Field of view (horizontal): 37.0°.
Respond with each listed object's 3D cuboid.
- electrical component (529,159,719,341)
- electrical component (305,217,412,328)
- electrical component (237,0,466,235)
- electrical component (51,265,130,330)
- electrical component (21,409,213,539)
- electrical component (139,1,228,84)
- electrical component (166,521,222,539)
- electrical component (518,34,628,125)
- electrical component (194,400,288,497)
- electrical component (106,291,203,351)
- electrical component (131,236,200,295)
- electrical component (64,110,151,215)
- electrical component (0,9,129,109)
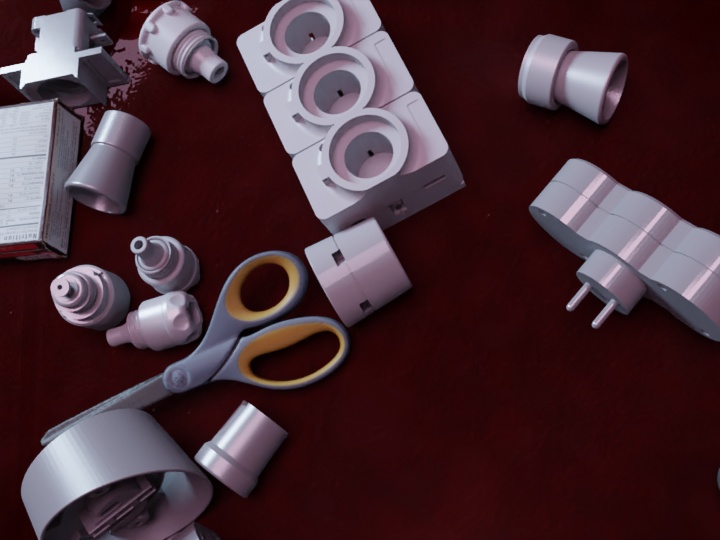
[{"bbox_3d":[0.147,-0.001,0.601,0.073,0.052,0.138,-49,53,-4],"label":"electrical component"},{"bbox_3d":[0.000,0.000,0.657,0.047,0.055,0.055,-29,66,2],"label":"electrical component"},{"bbox_3d":[-0.008,-0.104,0.690,0.089,0.061,0.150,-28,66,6],"label":"electrical component"},{"bbox_3d":[-0.178,0.016,0.696,0.040,0.078,0.040,-1,81,8],"label":"electrical component"},{"bbox_3d":[-0.145,0.131,0.634,0.099,0.099,0.064,-42,59,0],"label":"electrical component"},{"bbox_3d":[-0.120,-0.155,0.753,0.062,0.048,0.048,39,86,18],"label":"electrical component"},{"bbox_3d":[-0.091,0.186,0.607,0.051,0.080,0.080,-38,65,-5],"label":"electrical component"},{"bbox_3d":[0.131,-0.118,0.662,0.055,0.045,0.045,21,79,23],"label":"electrical component"},{"bbox_3d":[-0.071,0.107,0.650,0.040,0.040,0.046,32,78,24],"label":"electrical component"},{"bbox_3d":[-0.135,0.036,0.696,0.061,0.035,0.035,-17,68,14],"label":"electrical component"},{"bbox_3d":[-0.129,-0.006,0.694,0.035,0.061,0.035,-5,70,15],"label":"electrical component"},{"bbox_3d":[-0.171,-0.077,0.744,0.044,0.044,0.065,12,71,20],"label":"electrical component"},{"bbox_3d":[-0.213,-0.152,0.782,0.081,0.042,0.063,-8,66,14],"label":"electrical component"}]
